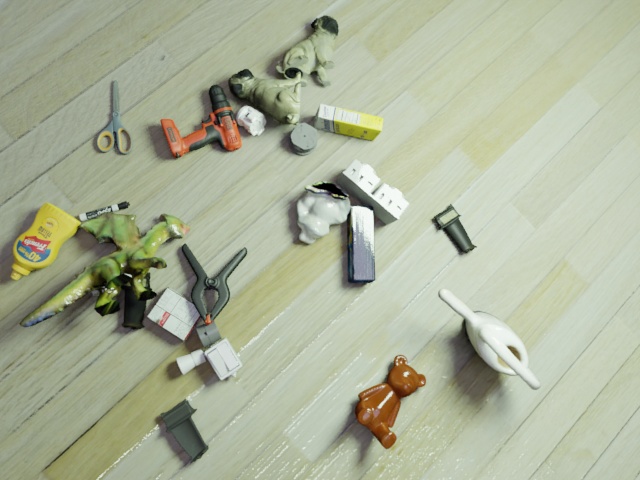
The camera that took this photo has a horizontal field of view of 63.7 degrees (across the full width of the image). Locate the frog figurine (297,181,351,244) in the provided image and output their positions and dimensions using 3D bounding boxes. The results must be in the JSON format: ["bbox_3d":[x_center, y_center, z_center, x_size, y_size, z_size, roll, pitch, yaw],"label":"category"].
[{"bbox_3d":[0.004,-0.068,1.354,0.137,0.156,0.125,9,26,-12],"label":"frog figurine"}]

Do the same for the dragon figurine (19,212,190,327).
[{"bbox_3d":[-0.504,0.039,1.226,0.413,0.247,0.119,-17,-36,-21],"label":"dragon figurine"}]

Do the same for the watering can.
[{"bbox_3d":[0.415,0.231,1.297,0.103,0.348,0.225,-44,0,7],"label":"watering can"}]
